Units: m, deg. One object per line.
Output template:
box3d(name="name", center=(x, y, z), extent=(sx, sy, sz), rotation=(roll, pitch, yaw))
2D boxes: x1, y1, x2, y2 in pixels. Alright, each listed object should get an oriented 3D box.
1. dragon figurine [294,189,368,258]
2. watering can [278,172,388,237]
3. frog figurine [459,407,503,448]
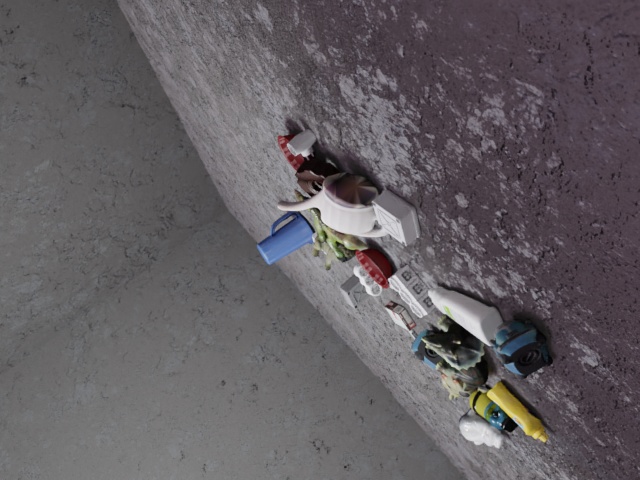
box3d(name="dragon figurine", center=(0.005, -0.084, 1.674), extent=(0.416, 0.122, 0.239), rotation=(43, 174, 28))
box3d(name="watering can", center=(0.038, -0.097, 1.438), extent=(0.348, 0.106, 0.219), rotation=(16, 148, 9))
box3d(name="frog figurine", center=(0.590, 0.705, 1.886), extent=(0.162, 0.123, 0.134), rotation=(-126, 27, -49))
